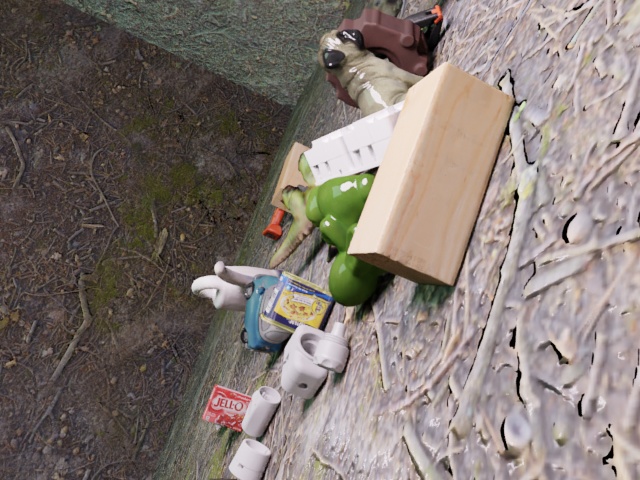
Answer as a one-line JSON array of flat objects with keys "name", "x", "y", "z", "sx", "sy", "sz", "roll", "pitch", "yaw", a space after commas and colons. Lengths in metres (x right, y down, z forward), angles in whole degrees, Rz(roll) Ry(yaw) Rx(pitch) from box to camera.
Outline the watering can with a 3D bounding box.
[{"name": "watering can", "x": -0.172, "y": 0.106, "z": 1.180, "sx": 0.343, "sy": 0.224, "sz": 0.105, "roll": 145, "pitch": 127, "yaw": -65}]

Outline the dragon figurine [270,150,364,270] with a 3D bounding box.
[{"name": "dragon figurine", "x": 0.003, "y": -0.050, "z": 1.001, "sx": 0.404, "sy": 0.122, "sz": 0.247, "roll": -64, "pitch": 20, "yaw": 21}]
